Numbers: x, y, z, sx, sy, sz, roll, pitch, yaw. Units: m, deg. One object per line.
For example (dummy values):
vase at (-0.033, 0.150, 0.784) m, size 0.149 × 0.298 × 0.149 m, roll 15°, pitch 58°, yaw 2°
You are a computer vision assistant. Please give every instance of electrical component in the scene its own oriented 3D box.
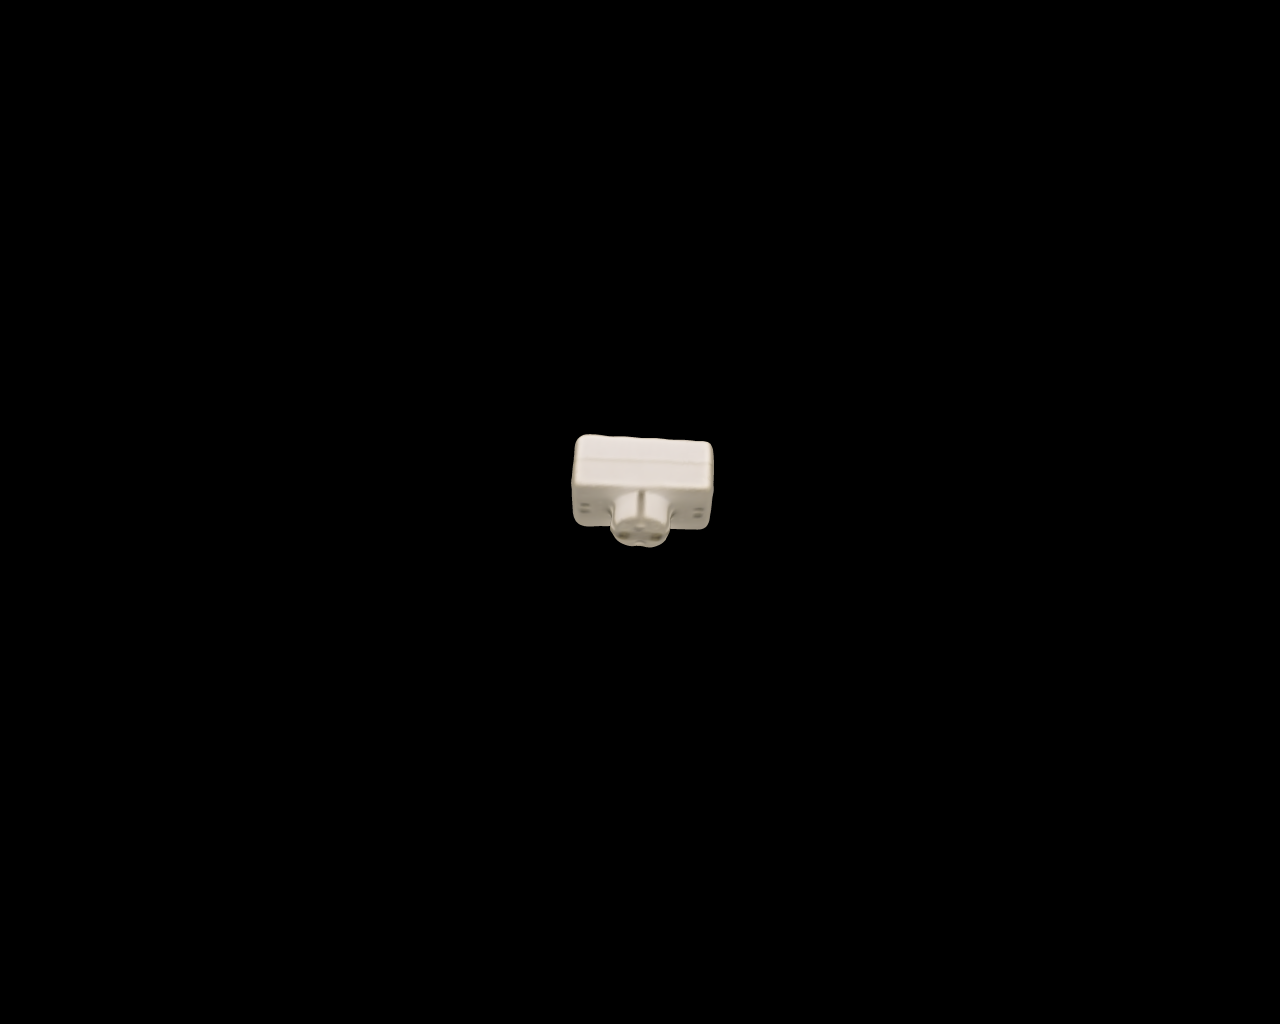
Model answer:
electrical component at (0.001, -0.003, 0.650) m, size 0.083 × 0.076 × 0.047 m, roll 3°, pitch -34°, yaw 2°
